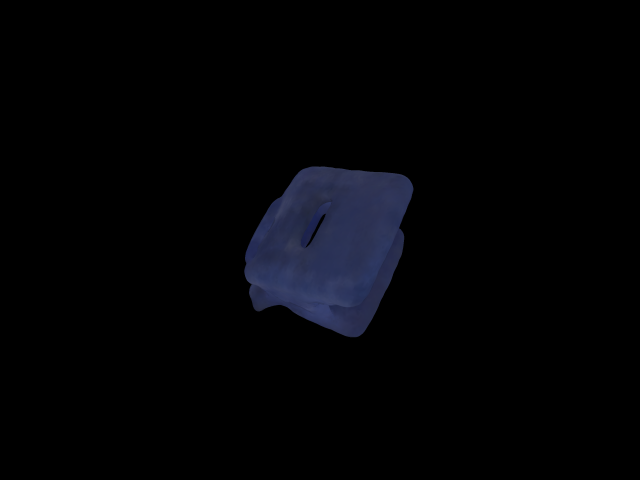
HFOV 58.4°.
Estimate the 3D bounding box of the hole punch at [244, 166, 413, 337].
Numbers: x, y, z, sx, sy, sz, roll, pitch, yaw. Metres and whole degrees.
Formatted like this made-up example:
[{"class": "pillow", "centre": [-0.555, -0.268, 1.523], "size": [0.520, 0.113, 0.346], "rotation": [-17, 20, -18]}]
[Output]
[{"class": "hole punch", "centre": [0.004, 0.001, 0.400], "size": [0.101, 0.091, 0.109], "rotation": [22, 65, 11]}]
